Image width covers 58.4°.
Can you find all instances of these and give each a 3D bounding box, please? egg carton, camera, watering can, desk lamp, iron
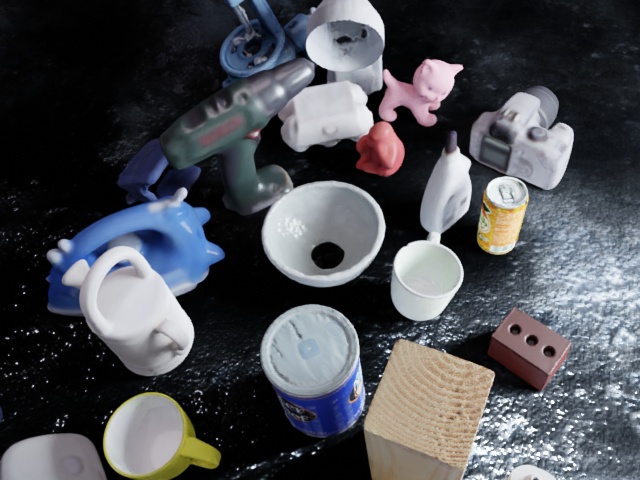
[{"bbox_3d":[0.008,-0.201,0.935,0.150,0.069,0.107,-11,54,-1],"label":"egg carton"},{"bbox_3d":[0.316,-0.171,0.855,0.142,0.101,0.137,30,64,25],"label":"camera"},{"bbox_3d":[-0.235,0.080,0.691,0.172,0.194,0.101,4,56,10],"label":"watering can"},{"bbox_3d":[0.046,-0.338,0.939,0.118,0.214,0.203,-1,55,7],"label":"desk lamp"},{"bbox_3d":[-0.270,0.015,0.774,0.258,0.142,0.118,-22,55,-8],"label":"iron"}]

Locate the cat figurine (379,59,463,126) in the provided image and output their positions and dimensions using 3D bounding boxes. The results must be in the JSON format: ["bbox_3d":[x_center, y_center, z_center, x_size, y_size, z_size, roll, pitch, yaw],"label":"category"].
[{"bbox_3d":[0.160,-0.249,0.920,0.127,0.118,0.067,9,57,14],"label":"cat figurine"}]

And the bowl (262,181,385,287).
[{"bbox_3d":[0.007,0.003,0.788,0.167,0.075,0.167,-3,55,5],"label":"bowl"}]

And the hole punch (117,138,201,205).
[{"bbox_3d":[-0.259,-0.112,0.894,0.101,0.091,0.109,17,59,18],"label":"hole punch"}]

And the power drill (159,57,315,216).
[{"bbox_3d":[-0.102,-0.138,0.820,0.230,0.209,0.075,-26,55,-11],"label":"power drill"}]

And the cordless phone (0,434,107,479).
[{"bbox_3d":[-0.290,0.255,0.580,0.094,0.185,0.147,-29,56,-12],"label":"cordless phone"}]

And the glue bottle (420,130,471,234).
[{"bbox_3d":[0.172,-0.081,0.766,0.078,0.173,0.037,-37,58,-18],"label":"glue bottle"}]

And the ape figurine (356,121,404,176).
[{"bbox_3d":[0.092,-0.143,0.870,0.076,0.092,0.077,-18,55,-5],"label":"ape figurine"}]

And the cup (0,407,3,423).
[{"bbox_3d":[-0.424,0.215,0.682,0.092,0.095,0.117,-23,55,-9],"label":"cup"}]

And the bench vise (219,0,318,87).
[{"bbox_3d":[-0.095,-0.361,0.970,0.121,0.220,0.208,29,63,25],"label":"bench vise"}]
